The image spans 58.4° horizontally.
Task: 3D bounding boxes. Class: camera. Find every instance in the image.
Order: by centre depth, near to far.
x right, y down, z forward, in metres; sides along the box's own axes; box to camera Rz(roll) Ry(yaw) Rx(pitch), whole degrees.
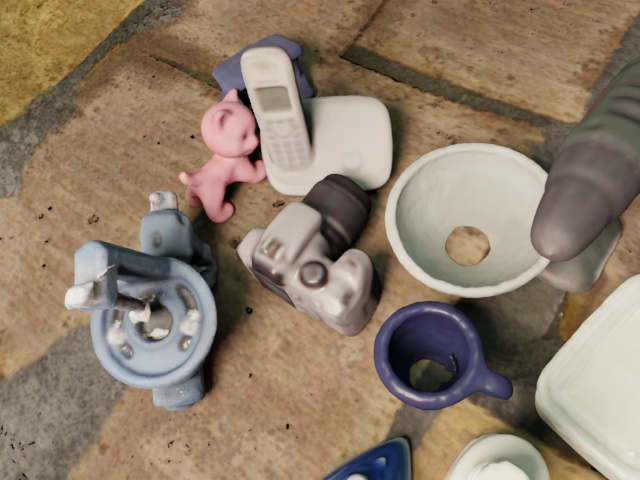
[{"bbox_3d":[0.005,0.002,0.581,0.142,0.101,0.137,29,72,23],"label":"camera"}]

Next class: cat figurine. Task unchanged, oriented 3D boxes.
[{"bbox_3d":[-0.112,-0.102,0.648,0.067,0.118,0.128,30,72,23],"label":"cat figurine"}]

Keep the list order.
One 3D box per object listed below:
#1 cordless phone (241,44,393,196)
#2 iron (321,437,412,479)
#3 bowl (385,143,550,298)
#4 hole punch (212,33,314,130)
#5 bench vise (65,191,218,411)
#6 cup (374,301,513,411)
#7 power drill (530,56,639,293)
[{"bbox_3d":[-0.001,-0.128,0.600,0.147,0.185,0.094,-5,62,9],"label":"cordless phone"},{"bbox_3d":[-0.008,0.252,0.432,0.118,0.142,0.258,28,72,23],"label":"iron"},{"bbox_3d":[0.151,-0.011,0.573,0.167,0.075,0.167,-5,63,9],"label":"bowl"},{"bbox_3d":[-0.077,-0.209,0.711,0.109,0.091,0.101,-33,62,-6],"label":"hole punch"},{"bbox_3d":[-0.170,0.038,0.529,0.121,0.220,0.207,-24,61,-2],"label":"bench vise"},{"bbox_3d":[0.109,0.116,0.505,0.117,0.095,0.092,21,69,21],"label":"cup"},{"bbox_3d":[0.235,-0.038,0.494,0.075,0.209,0.230,28,72,23],"label":"power drill"}]
